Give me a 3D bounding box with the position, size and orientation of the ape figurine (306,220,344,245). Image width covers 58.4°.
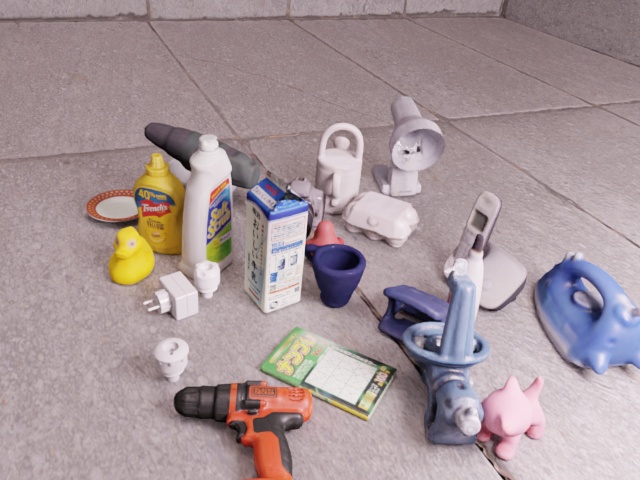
[{"bbox_3d":[0.010,0.004,1.074,0.078,0.092,0.076,5,33,-2],"label":"ape figurine"}]

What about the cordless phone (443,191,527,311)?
[{"bbox_3d":[0.303,0.018,1.014,0.094,0.185,0.147,-17,39,-31],"label":"cordless phone"}]

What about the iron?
[{"bbox_3d":[0.443,0.098,0.955,0.119,0.141,0.258,-2,34,-12],"label":"iron"}]

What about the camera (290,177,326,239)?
[{"bbox_3d":[-0.063,-0.061,1.154,0.143,0.101,0.137,6,33,0],"label":"camera"}]

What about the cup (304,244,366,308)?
[{"bbox_3d":[0.018,0.062,0.983,0.117,0.095,0.092,25,37,26],"label":"cup"}]

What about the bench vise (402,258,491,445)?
[{"bbox_3d":[0.190,0.149,0.764,0.122,0.220,0.207,-7,35,-19],"label":"bench vise"}]

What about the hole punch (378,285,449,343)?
[{"bbox_3d":[0.158,0.110,0.936,0.108,0.091,0.101,24,37,25],"label":"hole punch"}]

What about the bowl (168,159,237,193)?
[{"bbox_3d":[-0.252,-0.123,1.243,0.167,0.075,0.167,4,33,-3],"label":"bowl"}]

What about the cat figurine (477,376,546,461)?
[{"bbox_3d":[0.255,0.223,0.754,0.128,0.118,0.067,-21,42,-35],"label":"cat figurine"}]

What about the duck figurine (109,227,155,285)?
[{"bbox_3d":[-0.333,0.016,1.005,0.077,0.086,0.104,6,33,1],"label":"duck figurine"}]

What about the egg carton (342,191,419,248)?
[{"bbox_3d":[0.125,-0.045,1.188,0.150,0.069,0.107,20,35,20],"label":"egg carton"}]

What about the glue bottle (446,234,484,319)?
[{"bbox_3d":[0.245,0.063,0.947,0.037,0.173,0.078,2,33,-5],"label":"glue bottle"}]

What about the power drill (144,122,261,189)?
[{"bbox_3d":[-0.228,-0.109,1.101,0.229,0.208,0.076,13,34,10],"label":"power drill"}]

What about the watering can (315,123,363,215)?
[{"bbox_3d":[0.039,-0.166,1.246,0.101,0.194,0.172,-6,35,-18],"label":"watering can"}]

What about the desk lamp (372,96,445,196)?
[{"bbox_3d":[0.195,-0.208,1.318,0.118,0.214,0.203,-1,34,-11],"label":"desk lamp"}]
